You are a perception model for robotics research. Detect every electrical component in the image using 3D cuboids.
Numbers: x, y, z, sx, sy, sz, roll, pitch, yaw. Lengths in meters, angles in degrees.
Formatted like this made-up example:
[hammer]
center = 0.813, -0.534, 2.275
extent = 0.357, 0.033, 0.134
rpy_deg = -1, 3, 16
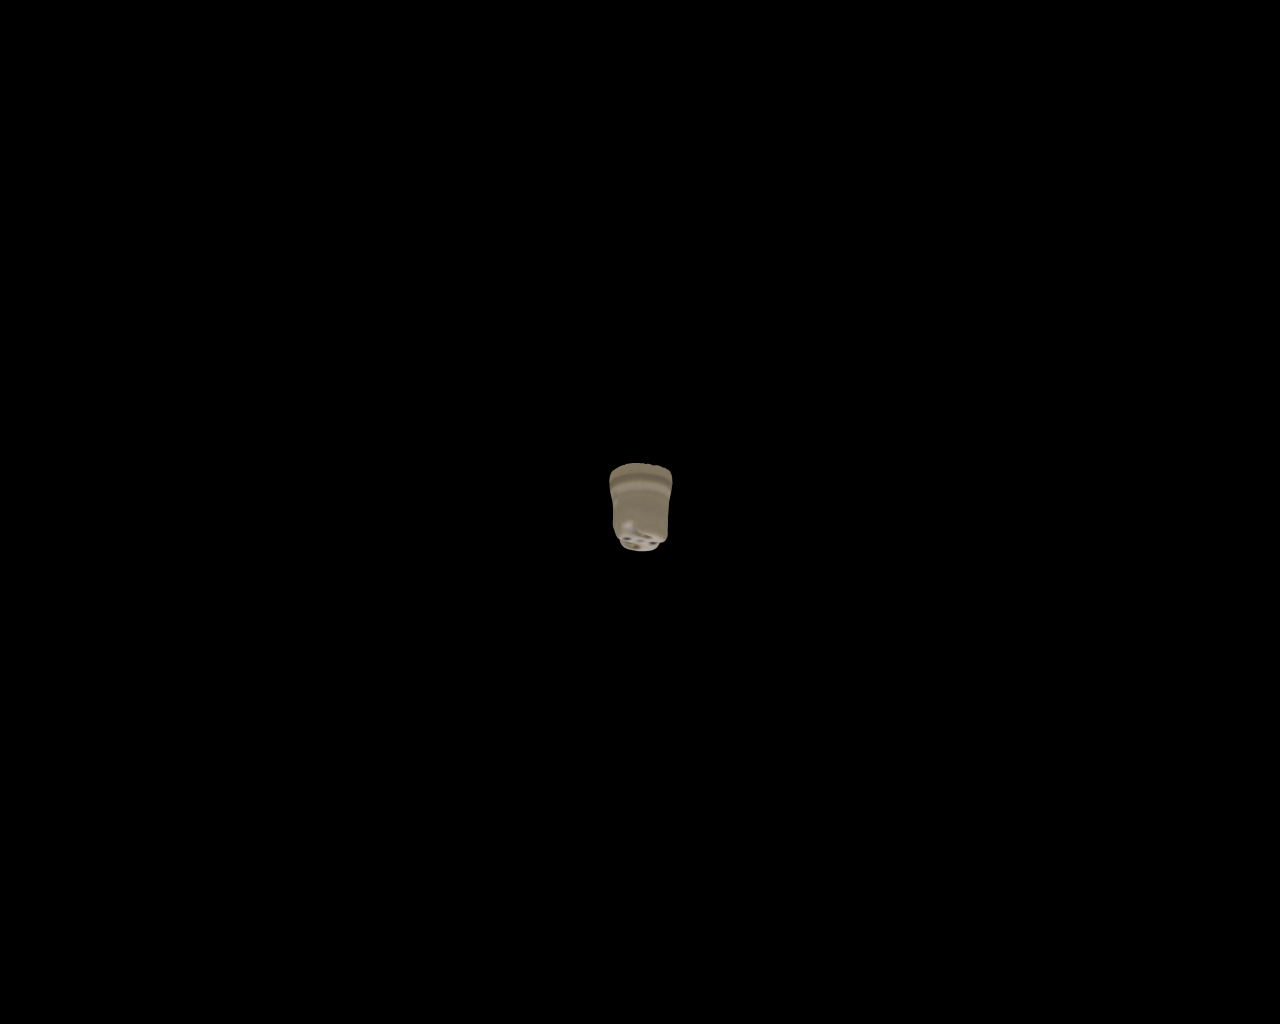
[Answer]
[electrical component]
center = 0.001, -0.003, 0.650
extent = 0.040, 0.046, 0.040
rpy_deg = 0, -22, 0
